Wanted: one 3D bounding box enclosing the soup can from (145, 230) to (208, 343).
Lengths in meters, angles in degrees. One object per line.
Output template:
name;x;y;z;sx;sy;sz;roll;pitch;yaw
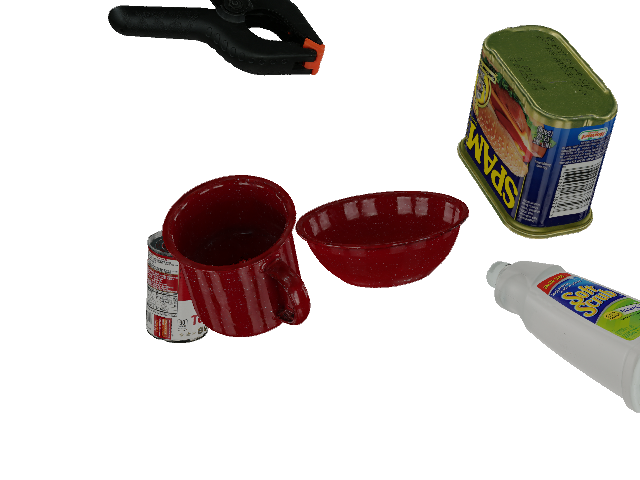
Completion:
soup can;-0.148;0.048;1.114;0.068;0.102;0.068;5;22;-2

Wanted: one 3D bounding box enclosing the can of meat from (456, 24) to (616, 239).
can of meat;0.127;-0.066;0.629;0.057;0.084;0.102;-9;44;-15

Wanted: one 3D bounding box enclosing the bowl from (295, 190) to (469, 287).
bowl;0.060;0.002;0.996;0.162;0.055;0.162;-7;18;2

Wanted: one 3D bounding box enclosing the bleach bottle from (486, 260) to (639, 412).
bleach bottle;0.247;0.076;1.039;0.102;0.068;0.251;-17;26;-27

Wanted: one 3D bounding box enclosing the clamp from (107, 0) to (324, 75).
clamp;-0.074;-0.191;0.873;0.171;0.120;0.039;20;-26;-4

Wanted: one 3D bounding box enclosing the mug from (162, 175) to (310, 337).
mug;-0.049;0.019;0.751;0.117;0.081;0.093;31;58;34
